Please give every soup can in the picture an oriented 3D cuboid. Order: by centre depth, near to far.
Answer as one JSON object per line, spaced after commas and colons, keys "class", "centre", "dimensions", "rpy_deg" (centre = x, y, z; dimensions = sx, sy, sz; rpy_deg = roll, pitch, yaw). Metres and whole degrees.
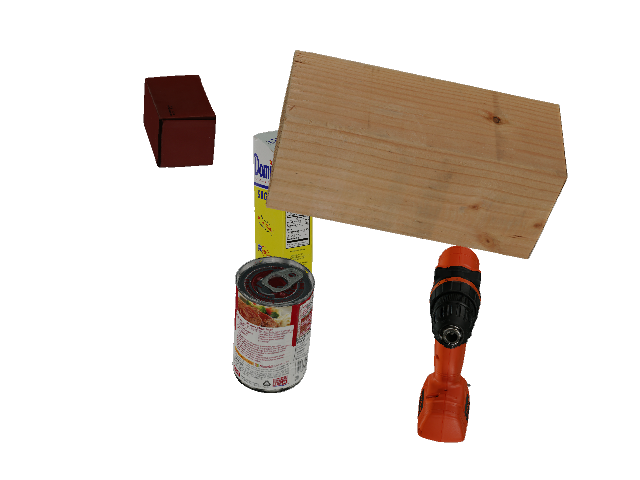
{"class": "soup can", "centre": [-0.042, 0.074, 0.934], "dimensions": [0.068, 0.102, 0.068], "rpy_deg": [4, 35, -3]}

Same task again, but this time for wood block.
{"class": "wood block", "centre": [0.070, -0.065, 0.807], "dimensions": [0.206, 0.090, 0.090], "rpy_deg": [11, -45, -4]}

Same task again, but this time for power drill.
{"class": "power drill", "centre": [0.139, 0.119, 1.142], "dimensions": [0.057, 0.188, 0.184], "rpy_deg": [8, 25, 8]}

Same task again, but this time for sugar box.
{"class": "sugar box", "centre": [-0.045, -0.032, 1.251], "dimensions": [0.048, 0.176, 0.093], "rpy_deg": [-13, 26, -22]}

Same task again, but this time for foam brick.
{"class": "foam brick", "centre": [-0.129, -0.109, 0.969], "dimensions": [0.053, 0.051, 0.078], "rpy_deg": [-5, 38, -16]}
